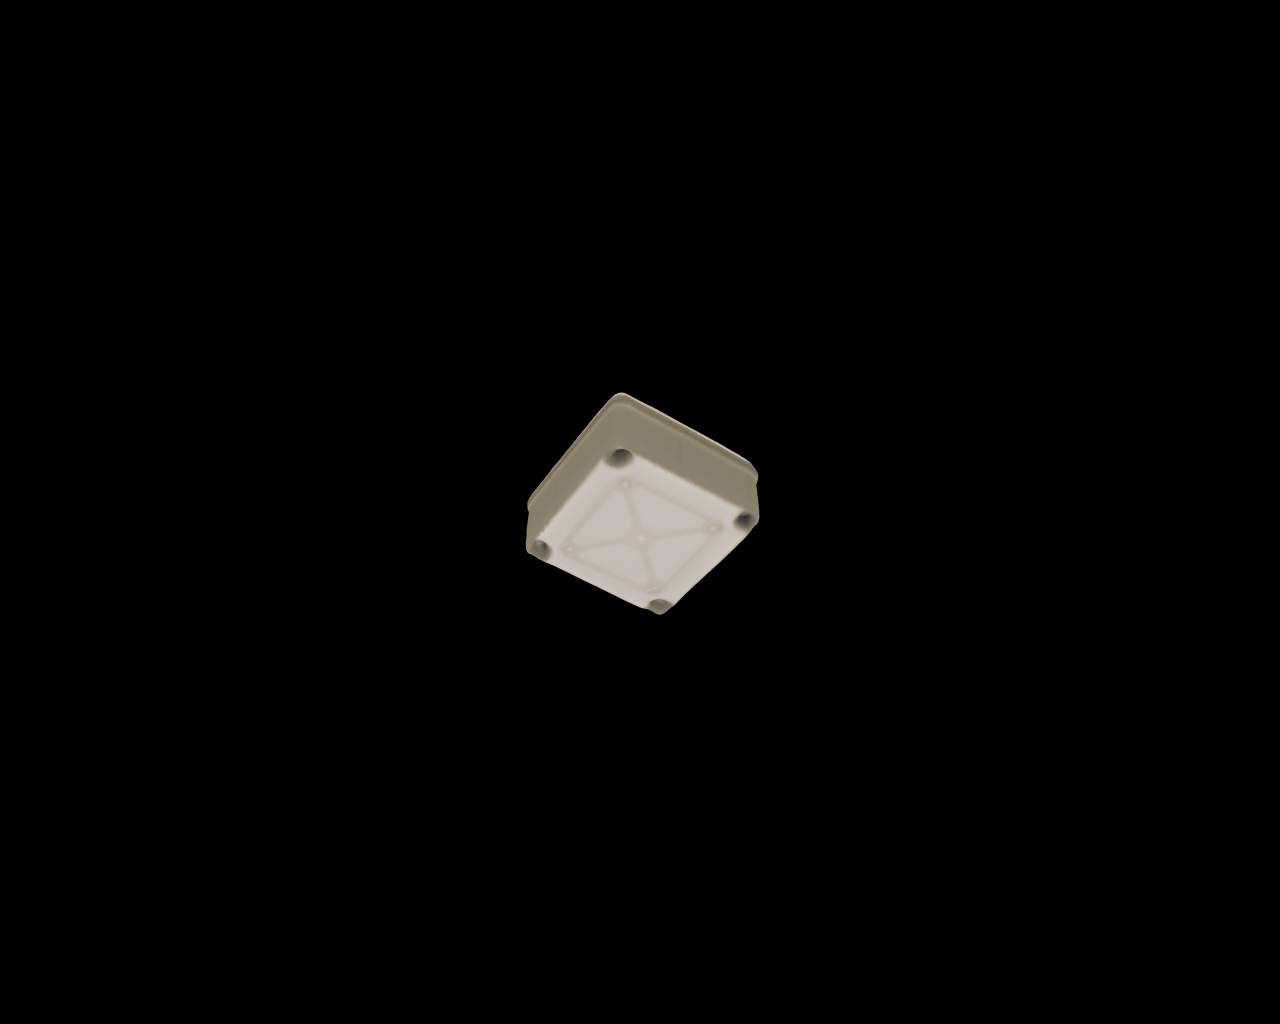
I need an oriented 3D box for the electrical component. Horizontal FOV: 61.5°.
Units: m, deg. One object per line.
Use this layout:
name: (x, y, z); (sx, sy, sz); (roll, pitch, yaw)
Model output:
electrical component: (0.001, -0.003, 0.650); (0.109, 0.056, 0.108); (27, -53, -22)
